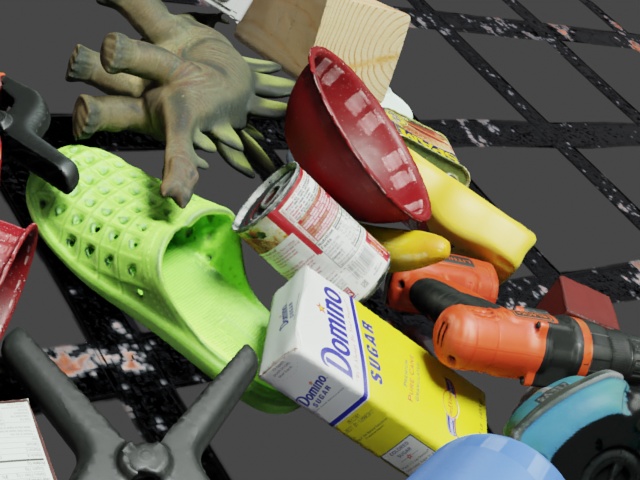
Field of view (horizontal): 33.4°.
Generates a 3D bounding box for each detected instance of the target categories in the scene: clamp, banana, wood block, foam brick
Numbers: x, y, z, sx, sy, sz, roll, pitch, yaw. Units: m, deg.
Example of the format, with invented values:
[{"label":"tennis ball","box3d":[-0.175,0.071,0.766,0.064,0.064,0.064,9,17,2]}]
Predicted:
[{"label":"clamp","box3d":[-0.249,-0.071,0.788,0.120,0.039,0.172,-10,34,-17]},{"label":"clamp","box3d":[-0.116,0.132,0.627,0.164,0.036,0.210,10,42,-13]},{"label":"banana","box3d":[0.038,-0.005,0.880,0.037,0.069,0.198,62,-10,-21]},{"label":"wood block","box3d":[-0.004,-0.214,1.080,0.090,0.090,0.206,9,18,-28]},{"label":"foam brick","box3d":[0.211,0.080,0.919,0.053,0.078,0.051,24,34,-11]}]

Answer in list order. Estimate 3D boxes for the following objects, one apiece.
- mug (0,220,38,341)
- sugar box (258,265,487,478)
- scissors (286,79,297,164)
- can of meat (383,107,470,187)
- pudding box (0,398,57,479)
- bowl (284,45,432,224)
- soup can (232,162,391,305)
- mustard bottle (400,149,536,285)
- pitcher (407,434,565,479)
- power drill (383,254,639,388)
[{"label":"mug","box3d":[-0.230,0.030,0.643,0.081,0.093,0.117,20,60,-6]},{"label":"sugar box","box3d":[0.042,0.102,0.749,0.176,0.048,0.093,38,30,-20]},{"label":"scissors","box3d":[-0.015,-0.109,1.054,0.096,0.016,0.202,4,41,-40]},{"label":"can of meat","box3d":[0.089,-0.081,1.051,0.102,0.057,0.084,25,23,-19]},{"label":"pudding box","box3d":[-0.186,0.139,0.564,0.089,0.039,0.113,2,44,-37]},{"label":"bowl","box3d":[0.021,-0.070,0.835,0.162,0.055,0.162,48,21,-26]},{"label":"soup can","box3d":[-0.005,0.001,0.785,0.102,0.069,0.068,43,29,-17]},{"label":"mustard bottle","box3d":[0.099,-0.034,0.968,0.191,0.058,0.096,36,-12,3]},{"label":"pitcher","box3d":[0.066,0.214,0.593,0.145,0.149,0.242,23,26,21]},{"label":"power drill","box3d":[0.145,0.061,0.837,0.184,0.057,0.188,11,9,-23]}]
